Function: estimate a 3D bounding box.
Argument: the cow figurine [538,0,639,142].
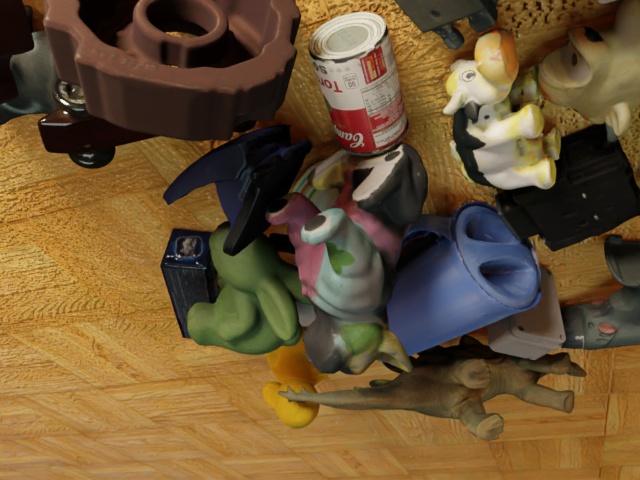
[{"bbox_3d":[0.267,-0.156,0.409,0.195,0.085,0.127,-19,134,22],"label":"cow figurine"}]

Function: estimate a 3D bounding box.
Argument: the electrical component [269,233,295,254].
[{"bbox_3d":[-0.001,-0.002,0.656,0.119,0.048,0.074,6,142,-2],"label":"electrical component"}]

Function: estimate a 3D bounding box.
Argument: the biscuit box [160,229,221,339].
[{"bbox_3d":[-0.170,0.069,0.753,0.063,0.059,0.202,6,143,0],"label":"biscuit box"}]

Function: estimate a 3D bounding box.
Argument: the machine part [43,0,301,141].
[{"bbox_3d":[-0.099,-0.146,0.387,0.179,0.179,0.056,10,143,-8],"label":"machine part"}]

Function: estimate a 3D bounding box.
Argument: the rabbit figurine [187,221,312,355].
[{"bbox_3d":[-0.080,0.059,0.617,0.159,0.121,0.170,24,141,23],"label":"rabbit figurine"}]

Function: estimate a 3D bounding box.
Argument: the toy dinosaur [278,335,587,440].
[{"bbox_3d":[0.185,0.202,0.765,0.471,0.105,0.199,1,179,-22],"label":"toy dinosaur"}]

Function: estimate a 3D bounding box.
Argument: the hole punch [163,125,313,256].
[{"bbox_3d":[-0.077,-0.064,0.525,0.092,0.142,0.115,37,117,6],"label":"hole punch"}]

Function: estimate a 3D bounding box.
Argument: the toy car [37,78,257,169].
[{"bbox_3d":[-0.130,-0.118,0.454,0.202,0.053,0.089,-19,165,-23],"label":"toy car"}]

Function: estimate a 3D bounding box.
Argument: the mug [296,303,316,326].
[{"bbox_3d":[-0.031,0.084,0.753,0.107,0.081,0.109,-3,146,27],"label":"mug"}]

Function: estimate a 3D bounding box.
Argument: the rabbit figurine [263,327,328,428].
[{"bbox_3d":[-0.041,0.210,0.833,0.122,0.173,0.162,12,138,-16],"label":"rabbit figurine"}]

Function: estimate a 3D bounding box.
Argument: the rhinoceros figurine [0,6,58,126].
[{"bbox_3d":[-0.257,-0.139,0.482,0.190,0.073,0.112,-6,140,12],"label":"rhinoceros figurine"}]

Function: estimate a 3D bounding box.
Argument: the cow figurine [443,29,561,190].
[{"bbox_3d":[0.153,-0.112,0.487,0.098,0.068,0.167,-3,143,37],"label":"cow figurine"}]

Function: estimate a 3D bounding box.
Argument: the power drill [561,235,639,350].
[{"bbox_3d":[0.387,0.084,0.708,0.232,0.086,0.207,-2,137,8],"label":"power drill"}]

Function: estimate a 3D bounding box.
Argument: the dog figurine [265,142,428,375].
[{"bbox_3d":[0.048,0.031,0.537,0.109,0.191,0.219,23,146,50],"label":"dog figurine"}]

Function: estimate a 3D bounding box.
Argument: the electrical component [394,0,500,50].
[{"bbox_3d":[0.100,-0.196,0.404,0.102,0.045,0.078,32,163,-27],"label":"electrical component"}]

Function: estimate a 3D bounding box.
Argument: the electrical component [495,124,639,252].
[{"bbox_3d":[0.259,-0.048,0.567,0.134,0.058,0.114,-25,132,31],"label":"electrical component"}]

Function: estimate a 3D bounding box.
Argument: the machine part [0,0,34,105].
[{"bbox_3d":[-0.319,-0.177,0.369,0.201,0.087,0.201,-6,114,17],"label":"machine part"}]
